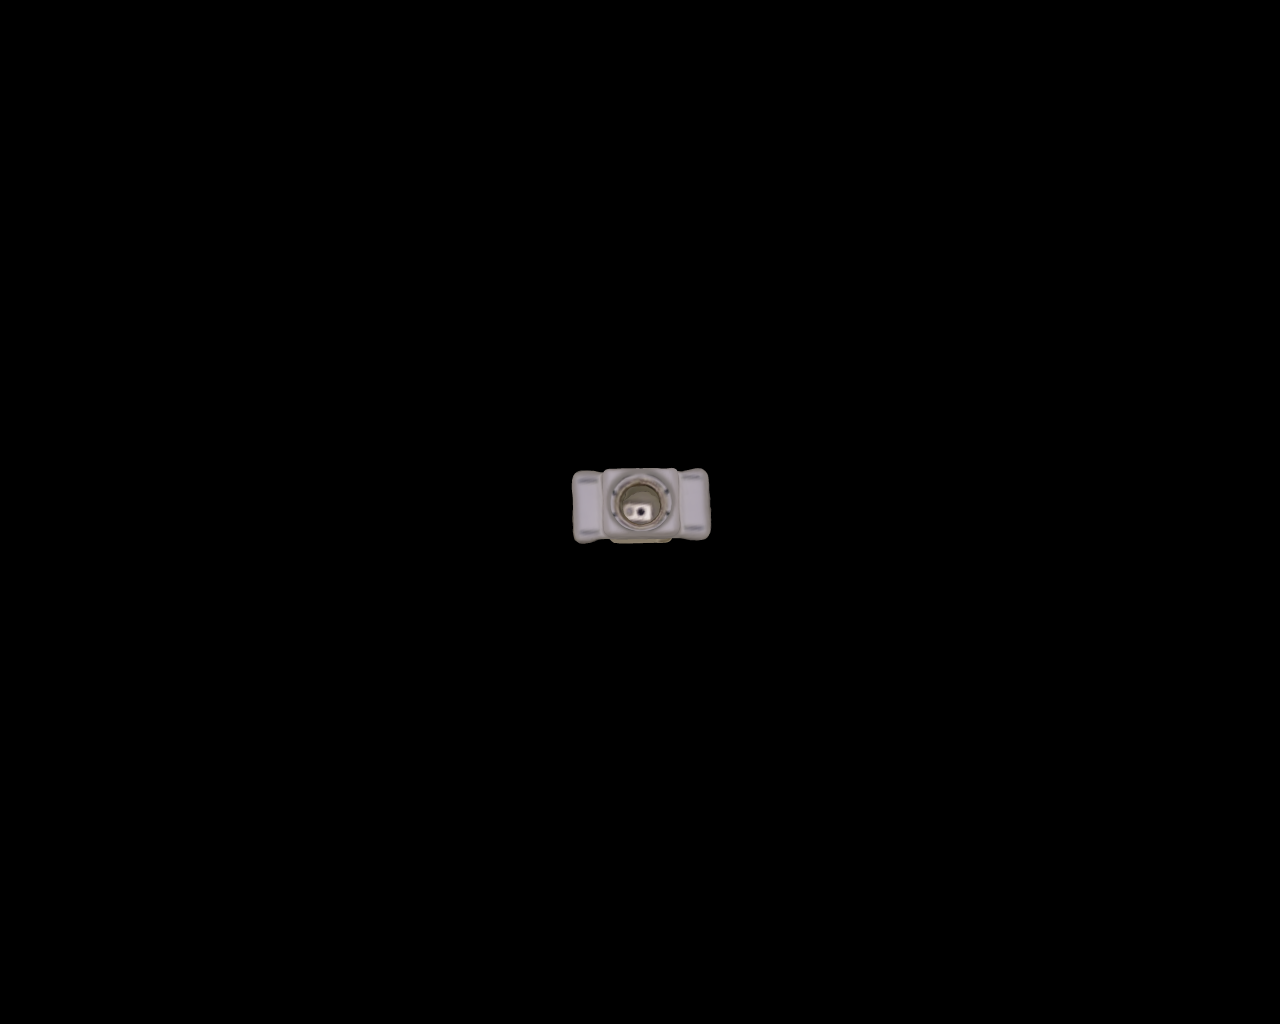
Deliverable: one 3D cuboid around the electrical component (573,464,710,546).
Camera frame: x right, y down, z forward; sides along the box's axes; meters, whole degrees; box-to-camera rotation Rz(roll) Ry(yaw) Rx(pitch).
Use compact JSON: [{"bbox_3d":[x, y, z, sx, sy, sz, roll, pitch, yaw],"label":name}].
[{"bbox_3d":[0.001,-0.003,0.650,0.081,0.042,0.063,0,-9,0],"label":"electrical component"}]
